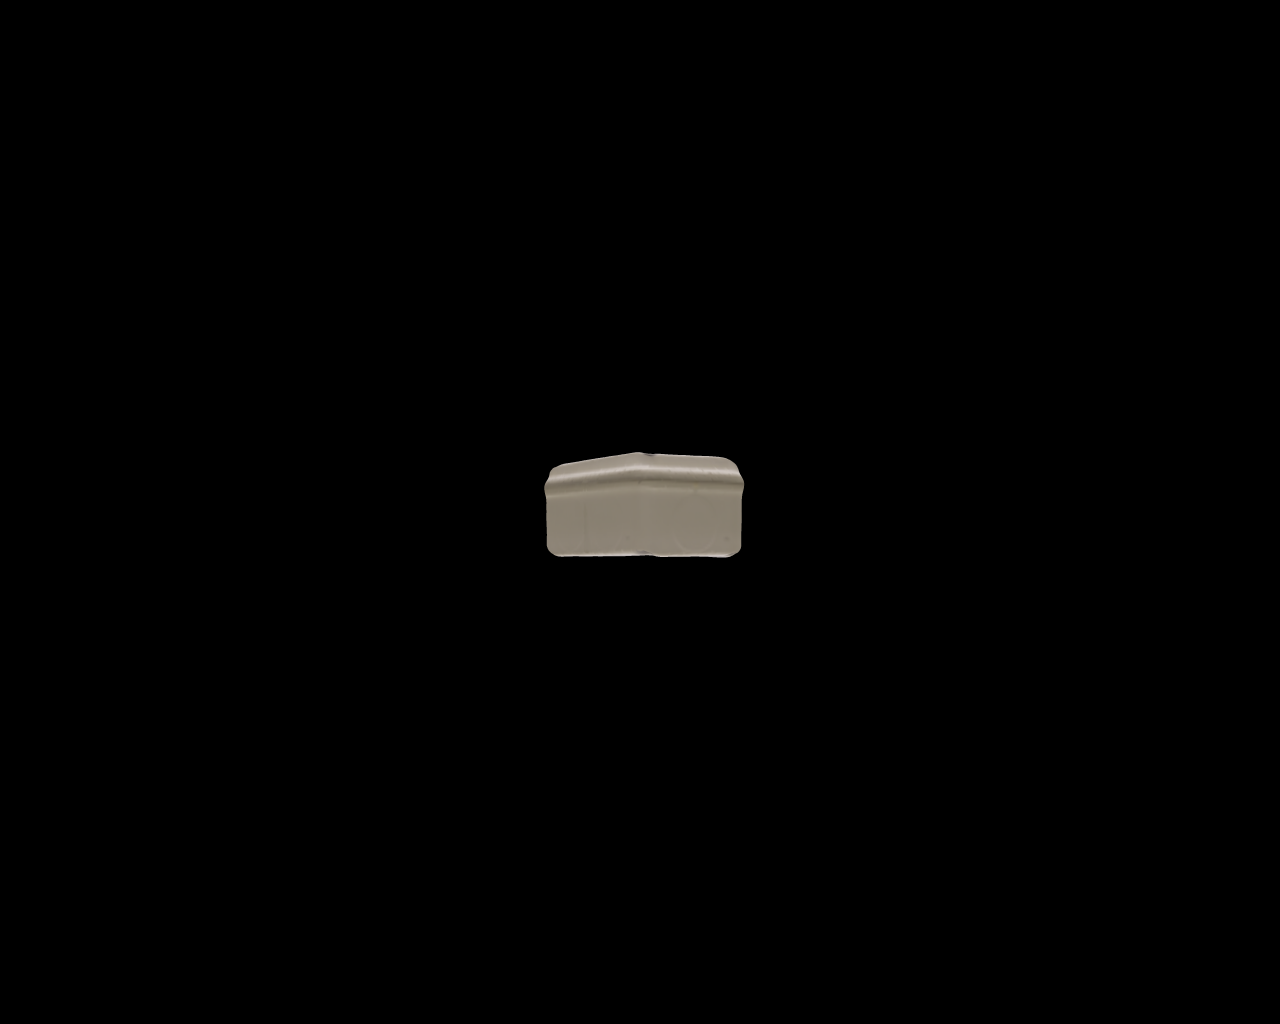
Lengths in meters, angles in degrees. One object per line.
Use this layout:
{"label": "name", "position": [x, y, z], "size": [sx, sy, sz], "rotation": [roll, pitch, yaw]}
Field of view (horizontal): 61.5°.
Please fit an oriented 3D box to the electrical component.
{"label": "electrical component", "position": [0.001, -0.003, 0.650], "size": [0.078, 0.057, 0.113], "rotation": [2, -3, -36]}
